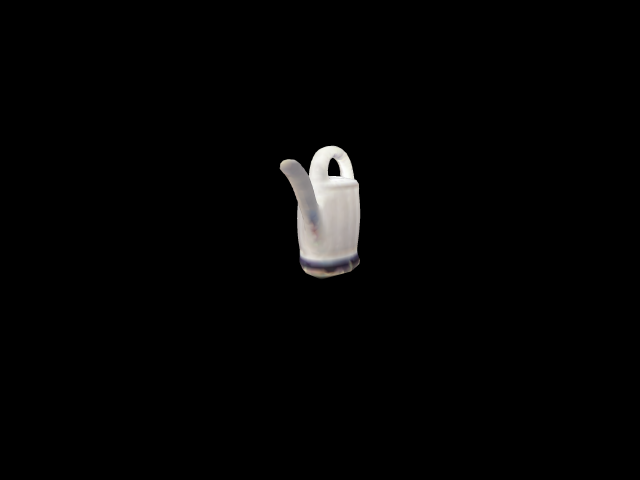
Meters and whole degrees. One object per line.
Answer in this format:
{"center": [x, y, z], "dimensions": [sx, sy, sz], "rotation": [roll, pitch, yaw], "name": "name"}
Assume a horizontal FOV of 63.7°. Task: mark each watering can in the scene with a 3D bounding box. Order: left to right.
{"center": [0.003, -0.043, 0.850], "dimensions": [0.104, 0.223, 0.350], "rotation": [2, 9, 18], "name": "watering can"}
